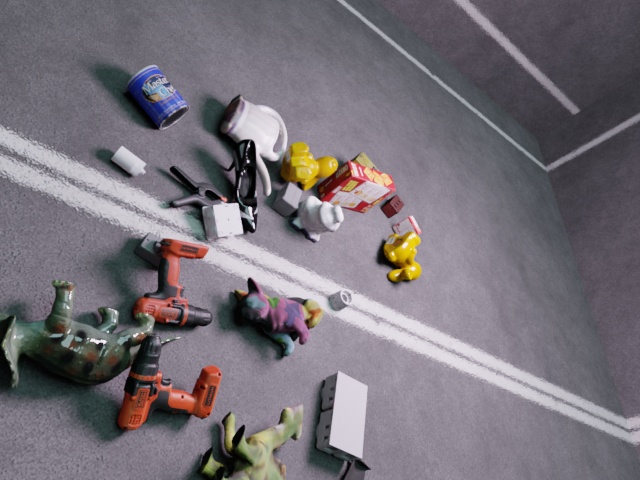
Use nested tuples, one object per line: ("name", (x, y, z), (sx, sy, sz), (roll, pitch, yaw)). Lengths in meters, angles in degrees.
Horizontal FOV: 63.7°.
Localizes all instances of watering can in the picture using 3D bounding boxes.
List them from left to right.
("watering can", (-0.201, -0.307, 1.567), (0.222, 0.102, 0.356), (30, 45, -26))

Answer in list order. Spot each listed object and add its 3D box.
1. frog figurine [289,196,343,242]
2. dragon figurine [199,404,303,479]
("frog figurine", (0.005, -0.079, 1.566), (0.137, 0.157, 0.125), (50, 38, -6))
("dragon figurine", (-0.138, 0.515, 1.060), (0.240, 0.121, 0.420), (46, 47, -23))
